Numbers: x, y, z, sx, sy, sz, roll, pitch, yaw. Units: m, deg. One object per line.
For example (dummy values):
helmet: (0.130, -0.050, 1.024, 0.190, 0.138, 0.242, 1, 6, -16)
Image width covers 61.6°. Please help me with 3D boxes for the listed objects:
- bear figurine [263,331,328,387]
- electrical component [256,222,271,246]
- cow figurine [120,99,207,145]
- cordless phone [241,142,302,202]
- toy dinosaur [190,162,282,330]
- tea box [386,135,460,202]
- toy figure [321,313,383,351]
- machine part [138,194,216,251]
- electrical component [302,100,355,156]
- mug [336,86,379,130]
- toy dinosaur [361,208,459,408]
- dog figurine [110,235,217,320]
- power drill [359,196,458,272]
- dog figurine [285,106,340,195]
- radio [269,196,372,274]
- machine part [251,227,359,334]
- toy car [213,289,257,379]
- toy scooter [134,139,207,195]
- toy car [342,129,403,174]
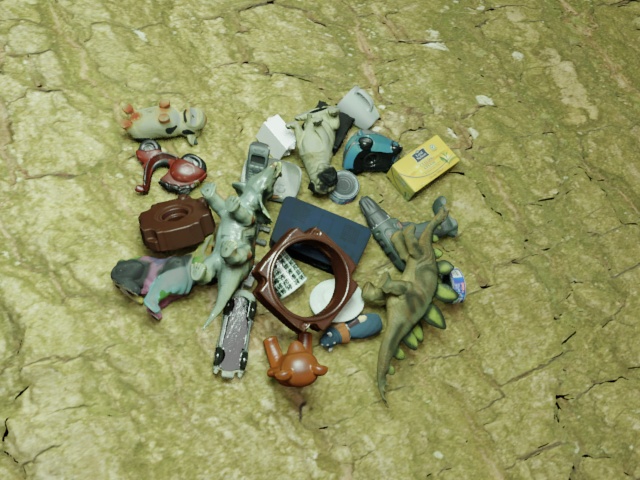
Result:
bear figurine: (-0.055, 0.250, 1.139, 0.120, 0.195, 0.132, -8, 71, -9)
electrical component: (-0.170, -0.022, 1.312, 0.094, 0.021, 0.063, 18, 68, -4)
cow figurine: (-0.378, -0.286, 1.333, 0.195, 0.127, 0.085, -8, 70, 2)
cordless phone: (-0.112, -0.174, 1.292, 0.147, 0.184, 0.089, 13, 64, -5)
toy dinosaur: (-0.186, 0.010, 1.192, 0.131, 0.192, 0.404, 4, 73, 26)
tea box: (0.273, -0.191, 1.427, 0.170, 0.068, 0.098, -37, 80, -19)
toy figure: (0.069, 0.211, 1.247, 0.154, 0.058, 0.064, -13, 99, -17)
machine part: (-0.328, -0.042, 1.226, 0.179, 0.055, 0.179, -5, 32, 3)
electrical component: (0.014, -0.290, 1.425, 0.115, 0.058, 0.134, 27, 67, 3)
mug: (0.113, -0.355, 1.444, 0.107, 0.109, 0.081, 44, 60, -7)
toy dinosaur: (0.204, 0.135, 1.227, 0.198, 0.105, 0.471, 32, 76, -11)
dog figurine: (-0.332, 0.063, 1.212, 0.192, 0.108, 0.219, 38, 64, 8)
power drill: (0.231, -0.042, 1.360, 0.207, 0.086, 0.232, -21, 76, -20)
dog figurine: (0.008, -0.225, 1.346, 0.172, 0.121, 0.190, -42, 125, -41)
radio: (-0.003, -0.004, 1.309, 0.230, 0.073, 0.131, 21, 69, 0)
machine part: (-0.032, 0.087, 1.176, 0.201, 0.087, 0.201, 43, 70, -7)
toy car: (-0.190, 0.210, 1.207, 0.073, 0.056, 0.201, 12, 70, -12)
toy scooter: (-0.373, -0.158, 1.300, 0.184, 0.075, 0.135, 21, 68, 2)
toy car: (0.130, -0.241, 1.405, 0.162, 0.109, 0.103, -4, 53, -20)
